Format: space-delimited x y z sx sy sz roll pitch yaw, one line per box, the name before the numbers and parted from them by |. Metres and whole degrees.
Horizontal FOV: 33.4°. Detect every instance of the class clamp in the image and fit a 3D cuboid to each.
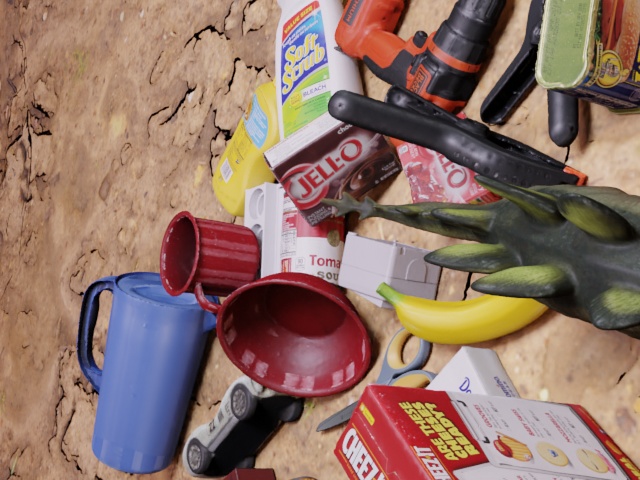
clamp | 0.198 -0.159 0.882 0.120 0.039 0.171 43 118 51
clamp | 0.121 -0.086 0.901 0.164 0.210 0.036 -41 -27 -70

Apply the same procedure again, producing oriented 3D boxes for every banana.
banana | 0.135 0.055 0.905 0.198 0.069 0.037 -14 34 41

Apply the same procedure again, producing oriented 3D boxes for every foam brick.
foam brick | -0.076 0.298 1.180 0.053 0.051 0.078 -47 46 40

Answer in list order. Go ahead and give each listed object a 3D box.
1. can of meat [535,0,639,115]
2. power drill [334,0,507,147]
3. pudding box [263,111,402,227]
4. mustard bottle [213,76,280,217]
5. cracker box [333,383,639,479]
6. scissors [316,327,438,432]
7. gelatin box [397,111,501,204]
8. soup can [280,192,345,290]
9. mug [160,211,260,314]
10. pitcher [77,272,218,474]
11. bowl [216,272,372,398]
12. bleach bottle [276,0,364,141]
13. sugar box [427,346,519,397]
can of meat | 0.216 -0.154 0.813 0.058 0.083 0.102 6 87 57
power drill | 0.092 -0.201 1.037 0.185 0.057 0.188 -62 37 27
pudding box | 0.013 -0.078 1.058 0.113 0.090 0.039 -34 41 1
mustard bottle | -0.064 -0.125 1.255 0.192 0.058 0.096 -61 32 29
cracker box | 0.138 0.181 0.732 0.164 0.213 0.072 53 125 48
scissors | 0.054 0.139 1.052 0.202 0.016 0.096 -17 67 54
gelatin box | 0.116 -0.062 0.969 0.073 0.030 0.089 -27 59 24
soup can | -0.007 0.001 1.131 0.069 0.068 0.102 -12 73 55
mug | -0.116 0.029 1.157 0.093 0.081 0.117 -51 43 38
pitcher | -0.228 0.167 1.366 0.149 0.144 0.243 32 112 53
bowl | -0.021 0.086 1.088 0.162 0.162 0.055 -49 14 40
bleach bottle | -0.010 -0.197 1.165 0.103 0.068 0.251 -23 64 30
sugar box | 0.108 0.184 0.934 0.176 0.048 0.093 -52 43 32
